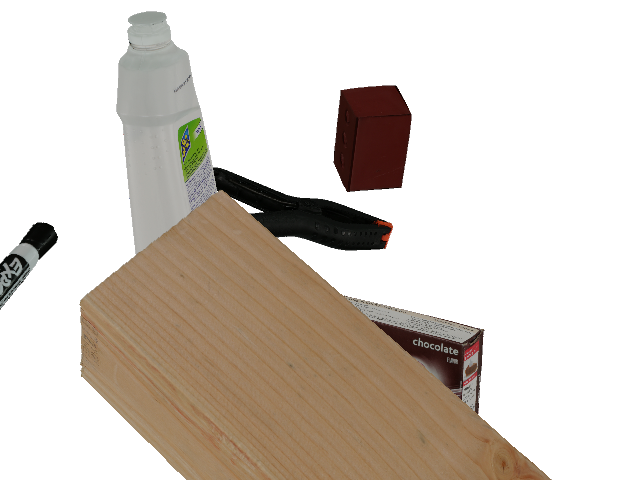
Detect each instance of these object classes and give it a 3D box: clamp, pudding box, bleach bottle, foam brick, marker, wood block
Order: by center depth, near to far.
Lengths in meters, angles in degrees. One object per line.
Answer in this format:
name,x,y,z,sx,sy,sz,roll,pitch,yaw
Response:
wood block,-0.008,0.087,0.493,0.090,0.206,0.090,-41,-16,-29
marker,-0.196,0.026,0.658,0.020,0.020,0.121,0,34,19
pudding box,0.053,0.094,0.733,0.114,0.090,0.039,11,22,28
bleach bottle,-0.117,-0.058,0.841,0.068,0.251,0.102,2,32,9
foam brick,0.045,-0.089,0.936,0.051,0.078,0.053,-4,36,-13
clamp,-0.020,-0.021,1.148,0.209,0.036,0.164,14,20,-12
